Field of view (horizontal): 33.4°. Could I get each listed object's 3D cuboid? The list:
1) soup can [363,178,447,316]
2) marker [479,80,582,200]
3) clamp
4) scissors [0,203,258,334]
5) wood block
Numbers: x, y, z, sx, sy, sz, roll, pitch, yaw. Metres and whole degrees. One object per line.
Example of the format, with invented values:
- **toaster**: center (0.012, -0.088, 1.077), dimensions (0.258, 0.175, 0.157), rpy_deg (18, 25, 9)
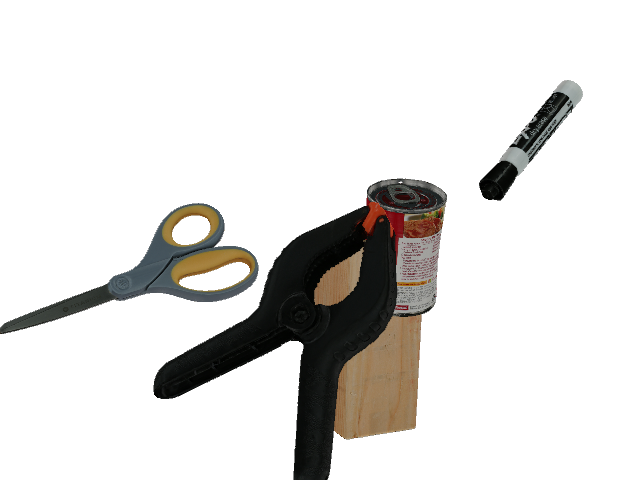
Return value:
- **soup can**: center (0.071, 0.006, 0.920), dimensions (0.068, 0.102, 0.068), rpy_deg (2, 26, -1)
- **marker**: center (0.145, -0.069, 0.737), dimensions (0.020, 0.020, 0.121), rpy_deg (0, 40, 50)
- **clamp**: center (-0.003, 0.059, 0.616), dimensions (0.120, 0.171, 0.039), rpy_deg (40, -6, 20)
- **scissors**: center (-0.149, 0.019, 0.829), dimensions (0.201, 0.096, 0.016), rpy_deg (-6, -31, -14)
- **wood block**: center (0.048, 0.094, 1.139), dimensions (0.090, 0.206, 0.091), rpy_deg (-4, 13, -27)
